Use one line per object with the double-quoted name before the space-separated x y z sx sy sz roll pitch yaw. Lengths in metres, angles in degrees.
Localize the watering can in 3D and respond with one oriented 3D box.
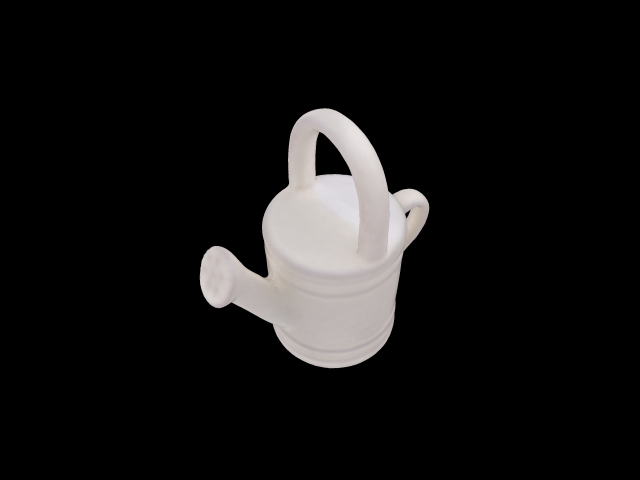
"watering can" 0.005 0.003 0.399 0.100 0.194 0.173 28 53 23
